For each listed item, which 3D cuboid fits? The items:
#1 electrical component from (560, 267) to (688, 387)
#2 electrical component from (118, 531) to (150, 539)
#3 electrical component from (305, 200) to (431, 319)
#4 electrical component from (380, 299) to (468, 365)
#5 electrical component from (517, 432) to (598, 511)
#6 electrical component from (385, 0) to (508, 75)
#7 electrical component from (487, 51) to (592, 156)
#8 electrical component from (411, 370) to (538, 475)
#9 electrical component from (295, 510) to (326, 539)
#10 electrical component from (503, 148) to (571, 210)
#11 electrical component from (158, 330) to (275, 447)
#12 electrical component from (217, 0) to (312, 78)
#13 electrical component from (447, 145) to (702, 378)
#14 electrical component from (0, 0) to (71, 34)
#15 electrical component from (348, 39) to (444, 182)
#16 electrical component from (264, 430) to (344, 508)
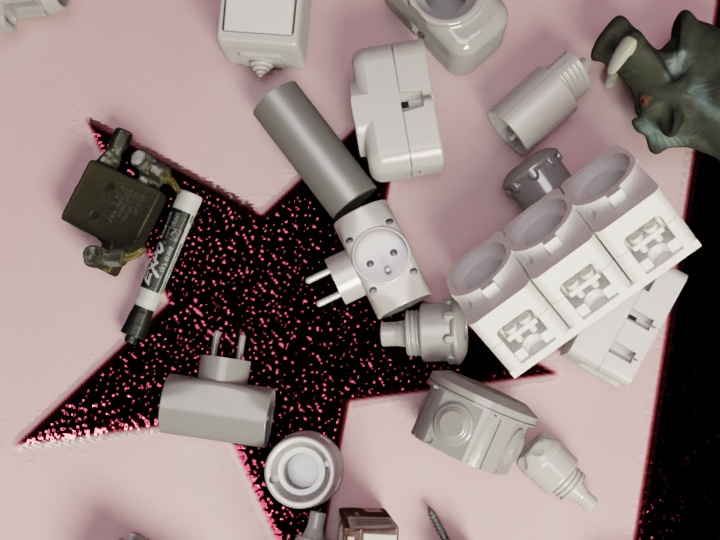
[{"bbox_3d":[0.184,0.031,0.769,0.056,0.050,0.089,30,85,6],"label":"electrical component"},{"bbox_3d":[-0.141,0.234,0.758,0.089,0.050,0.055,29,85,6],"label":"electrical component"},{"bbox_3d":[0.000,0.000,0.785,0.079,0.044,0.077,-25,82,0],"label":"electrical component"},{"bbox_3d":[0.046,0.045,0.778,0.062,0.048,0.048,-3,83,9],"label":"electrical component"},{"bbox_3d":[0.143,0.146,0.765,0.061,0.035,0.035,44,87,4],"label":"electrical component"},{"bbox_3d":[0.063,-0.199,0.799,0.054,0.059,0.095,-41,83,-3],"label":"electrical component"},{"bbox_3d":[0.138,-0.127,0.795,0.081,0.043,0.043,-42,83,-3],"label":"electrical component"},{"bbox_3d":[0.079,0.105,0.751,0.080,0.080,0.051,24,90,5],"label":"electrical component"},{"bbox_3d":[-0.036,0.203,0.766,0.035,0.035,0.061,11,81,4],"label":"electrical component"},{"bbox_3d":[0.138,-0.055,0.786,0.048,0.048,0.062,-36,90,-2],"label":"electrical component"},{"bbox_3d":[-0.100,0.084,0.779,0.077,0.043,0.079,8,83,3],"label":"electrical component"},{"bbox_3d":[-0.071,-0.193,0.804,0.062,0.061,0.096,5,83,3],"label":"electrical component"},{"bbox_3d":[0.138,-0.011,0.733,0.150,0.089,0.061,-37,113,11],"label":"electrical component"},{"bbox_3d":[-0.256,-0.222,0.818,0.057,0.058,0.078,-4,83,5],"label":"electrical component"},{"bbox_3d":[0.025,-0.116,0.793,0.059,0.053,0.095,-9,83,1],"label":"electrical component"},{"bbox_3d":[-0.041,0.143,0.767,0.055,0.047,0.055,0,83,3],"label":"electrical component"}]
